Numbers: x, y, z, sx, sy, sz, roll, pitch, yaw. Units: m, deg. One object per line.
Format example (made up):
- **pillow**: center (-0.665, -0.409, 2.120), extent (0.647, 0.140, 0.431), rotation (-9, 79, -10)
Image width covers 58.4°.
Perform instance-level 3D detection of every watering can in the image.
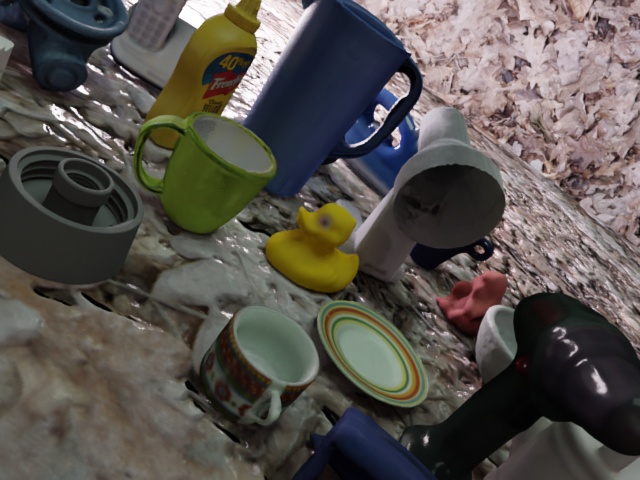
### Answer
- **watering can**: center (0.226, 0.180, 0.470), extent (0.172, 0.194, 0.101), rotation (46, 26, 17)

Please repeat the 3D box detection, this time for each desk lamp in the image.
- **desk lamp**: center (0.112, -0.051, 0.693), extent (0.118, 0.213, 0.203), rotation (28, 26, -19)

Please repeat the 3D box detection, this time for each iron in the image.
- **iron**: center (0.113, -0.185, 1.015), extent (0.119, 0.141, 0.257), rotation (3, 42, -52)

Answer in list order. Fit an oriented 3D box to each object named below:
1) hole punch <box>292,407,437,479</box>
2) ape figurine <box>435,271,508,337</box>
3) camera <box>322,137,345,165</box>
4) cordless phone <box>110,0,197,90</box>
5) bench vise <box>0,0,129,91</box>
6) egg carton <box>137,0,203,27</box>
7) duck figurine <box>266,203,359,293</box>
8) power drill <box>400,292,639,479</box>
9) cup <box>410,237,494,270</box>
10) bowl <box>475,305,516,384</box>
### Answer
- **hole punch**: center (0.042, 0.161, 0.378), extent (0.108, 0.091, 0.101), rotation (42, 25, 8)
- **ape figurine**: center (0.205, 0.076, 0.745), extent (0.076, 0.092, 0.078), rotation (41, 25, 7)
- **camera**: center (-0.013, -0.191, 0.903), extent (0.144, 0.100, 0.136), rotation (22, 29, -31)
- **cordless phone**: center (-0.172, -0.283, 0.746), extent (0.148, 0.185, 0.094), rotation (28, 26, -20)
- **bench vise**: center (-0.269, -0.294, 0.593), extent (0.207, 0.219, 0.122), rotation (46, 26, 17)
- **egg carton**: center (-0.216, -0.310, 0.874), extent (0.150, 0.069, 0.107), rotation (45, 26, 16)
- **duck figurine**: center (0.006, 0.002, 0.611), extent (0.105, 0.086, 0.077), rotation (26, 27, -25)
- **power drill**: center (0.147, 0.132, 0.430), extent (0.075, 0.208, 0.230), rotation (38, 24, 2)
- **cup**: center (0.184, 0.006, 0.835), extent (0.117, 0.095, 0.092), rotation (43, 25, 12)
- **bowl**: center (0.240, 0.160, 0.668), extent (0.168, 0.074, 0.167), rotation (30, 25, -16)
